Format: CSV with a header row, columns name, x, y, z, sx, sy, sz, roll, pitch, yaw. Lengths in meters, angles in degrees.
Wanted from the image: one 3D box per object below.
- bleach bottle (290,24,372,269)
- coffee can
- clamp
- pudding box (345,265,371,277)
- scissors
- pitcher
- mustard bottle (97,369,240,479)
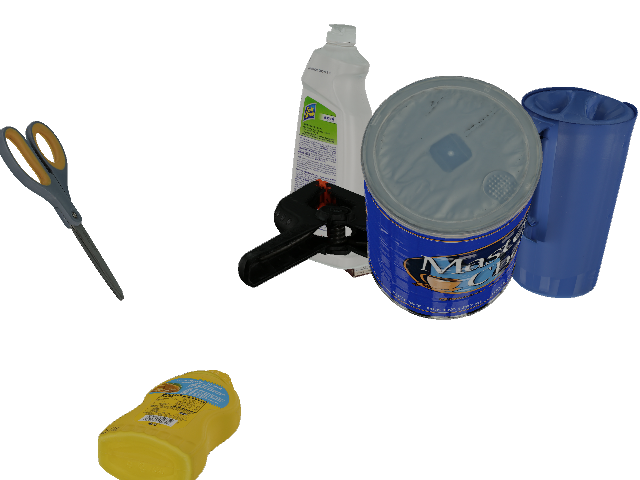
name,x,y,z,sx,sy,sz,roll,pitch,yaw
bleach bottle,0.019,-0.103,1.145,0.103,0.251,0.067,18,21,38
coffee can,0.078,-0.022,0.666,0.103,0.103,0.140,0,-24,4
clamp,0.022,-0.006,0.866,0.164,0.036,0.210,4,19,-1
pudding box,0.075,0.010,1.518,0.113,0.039,0.090,-15,27,-22
scissors,-0.249,-0.039,1.067,0.016,0.201,0.096,-26,27,22
pitcher,0.289,-0.054,1.290,0.149,0.243,0.145,3,26,1
mustard bottle,-0.131,0.173,1.039,0.096,0.058,0.191,7,18,17
